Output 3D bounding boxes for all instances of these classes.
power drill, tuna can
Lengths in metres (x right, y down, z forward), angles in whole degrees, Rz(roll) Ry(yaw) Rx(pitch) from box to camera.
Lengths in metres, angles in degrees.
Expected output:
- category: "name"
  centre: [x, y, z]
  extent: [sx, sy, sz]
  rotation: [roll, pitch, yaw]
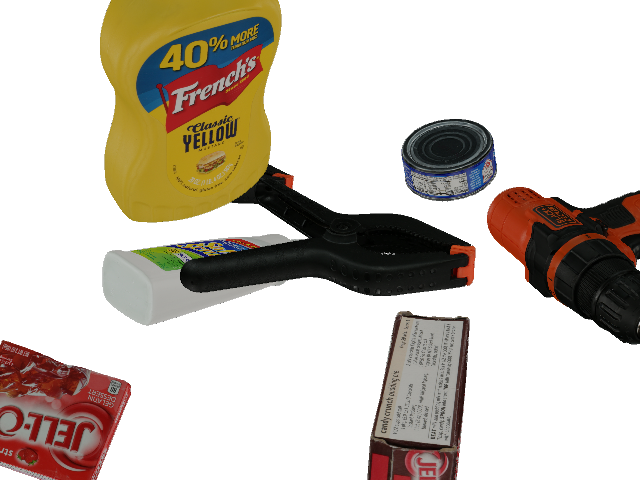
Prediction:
- category: "power drill"
  centre: [0.232, 0.001, 0.731]
  extent: [0.187, 0.057, 0.185]
  rotation: [-10, 29, -17]
- category: "tuna can"
  centre: [0.118, -0.076, 0.981]
  extent: [0.086, 0.034, 0.086]
  rotation: [-9, 38, 7]

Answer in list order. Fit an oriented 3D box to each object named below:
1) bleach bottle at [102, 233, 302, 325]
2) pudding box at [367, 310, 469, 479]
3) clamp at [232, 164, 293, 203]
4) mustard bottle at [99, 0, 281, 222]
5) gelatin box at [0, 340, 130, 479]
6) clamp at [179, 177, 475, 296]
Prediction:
- category: "bleach bottle"
  centre: [-0.120, 0.032, 1.241]
  extent: [0.250, 0.068, 0.103]
  rotation: [-14, 30, -41]
- category: "pudding box"
  centre: [0.042, 0.095, 0.471]
  extent: [0.039, 0.090, 0.113]
  rotation: [6, 25, 6]
- category: "clamp"
  centre: [-0.111, -0.060, 0.999]
  extent: [0.172, 0.039, 0.120]
  rotation: [13, 27, 31]
- category: "mustard bottle"
  centre: [-0.067, -0.095, 0.561]
  extent: [0.096, 0.058, 0.192]
  rotation: [-20, -35, -24]
- category: "gelatin box"
  centre: [-0.176, 0.113, 0.682]
  extent: [0.089, 0.073, 0.030]
  rotation: [19, -23, -1]
- category: "clamp"
  centre: [0.015, -0.001, 0.821]
  extent: [0.210, 0.036, 0.164]
  rotation: [5, 30, 10]
